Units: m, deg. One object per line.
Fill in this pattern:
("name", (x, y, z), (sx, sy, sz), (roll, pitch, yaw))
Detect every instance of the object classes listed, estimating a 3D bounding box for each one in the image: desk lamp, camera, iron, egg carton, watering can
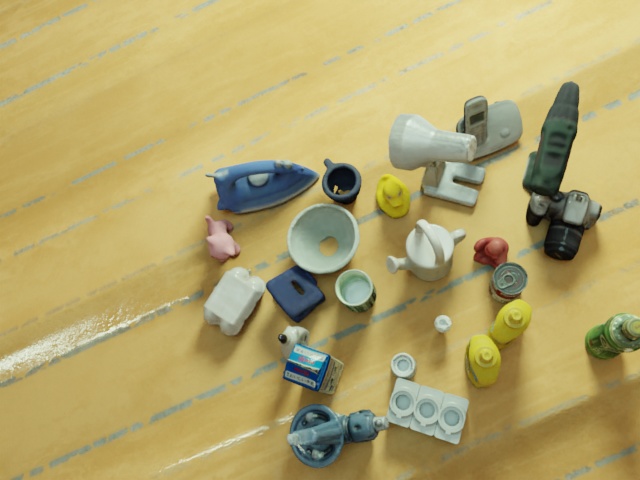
("desk lamp", (0.258, -0.180, 1.248), (0.202, 0.214, 0.118), (16, 77, 15))
("camera", (0.509, -0.036, 1.215), (0.143, 0.101, 0.137), (18, 77, 16))
("iron", (-0.138, -0.152, 1.354), (0.258, 0.141, 0.118), (-13, 71, 7))
("egg carton", (-0.197, 0.139, 1.315), (0.107, 0.069, 0.150), (28, 80, 18))
("watering can", (0.225, 0.022, 1.203), (0.100, 0.194, 0.173), (41, 84, 19))

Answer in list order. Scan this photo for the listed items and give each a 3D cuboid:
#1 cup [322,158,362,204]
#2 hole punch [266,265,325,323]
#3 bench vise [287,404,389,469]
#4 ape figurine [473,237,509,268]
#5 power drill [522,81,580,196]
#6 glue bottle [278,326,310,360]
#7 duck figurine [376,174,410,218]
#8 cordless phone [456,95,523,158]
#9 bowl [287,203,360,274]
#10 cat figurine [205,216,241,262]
("cup", (0.049, -0.131, 1.336), (0.091, 0.095, 0.117), (-35, 70, -1))
("hole punch", (-0.054, 0.115, 1.283), (0.101, 0.091, 0.108), (-40, 70, -3))
("bench vise", (0.021, 0.366, 1.123), (0.207, 0.220, 0.121), (-30, 70, 1))
("ape figurine", (0.372, 0.022, 1.229), (0.076, 0.092, 0.077), (-30, 70, 1))
("power drill", (0.487, -0.188, 1.209), (0.075, 0.209, 0.230), (13, 76, 15))
("glue bottle", (-0.061, 0.215, 1.210), (0.037, 0.173, 0.078), (14, 76, 15))
("duck figurine", (0.165, -0.110, 1.312), (0.077, 0.086, 0.104), (-20, 70, 4))
("cordless phone", (0.377, -0.269, 1.267), (0.147, 0.185, 0.094), (-25, 70, 3))
("bowl", (0.012, 0.005, 1.313), (0.167, 0.075, 0.167), (-3, 73, 10))
("cat figurine", (-0.236, -0.001, 1.339), (0.067, 0.118, 0.127), (-28, 70, 2))
